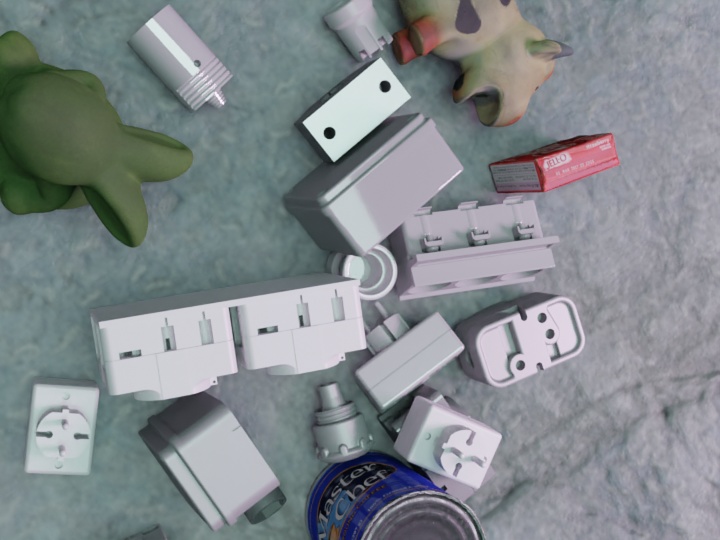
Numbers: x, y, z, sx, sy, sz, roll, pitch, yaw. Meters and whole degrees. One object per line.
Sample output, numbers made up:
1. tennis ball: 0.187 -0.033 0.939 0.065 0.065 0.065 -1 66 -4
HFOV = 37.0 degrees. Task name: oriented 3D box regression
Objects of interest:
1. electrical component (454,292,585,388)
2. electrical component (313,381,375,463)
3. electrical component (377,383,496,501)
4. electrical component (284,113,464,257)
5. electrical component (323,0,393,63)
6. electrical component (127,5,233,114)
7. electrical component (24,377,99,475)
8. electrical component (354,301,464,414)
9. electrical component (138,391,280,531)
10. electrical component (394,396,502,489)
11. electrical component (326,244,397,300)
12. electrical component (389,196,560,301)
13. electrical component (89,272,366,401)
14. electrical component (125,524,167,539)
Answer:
1. electrical component: 0.130 0.057 0.900 0.095 0.059 0.053 -21 99 -16
2. electrical component: -0.018 0.121 0.866 0.048 0.048 0.062 -15 91 -16
3. electrical component: 0.066 0.142 0.889 0.056 0.050 0.089 -37 103 -12
4. electrical component: 0.008 -0.066 0.830 0.109 0.109 0.056 -41 106 -12
5. electrical component: 0.000 -0.194 0.857 0.040 0.040 0.046 -40 109 -12
6. electrical component: -0.132 -0.155 0.815 0.043 0.043 0.081 -45 104 -11
7. electrical component: -0.217 0.117 0.784 0.047 0.077 0.065 6 91 -18
8. electrical component: 0.028 0.061 0.874 0.083 0.047 0.075 -36 81 -8
9. electrical component: -0.115 0.139 0.799 0.057 0.113 0.078 -36 102 -16
10. electrical component: 0.073 0.136 0.824 0.066 0.077 0.047 25 89 -16
11. electrical component: 0.000 0.000 0.858 0.045 0.055 0.045 -1 93 -18
12. electrical component: 0.088 -0.019 0.877 0.121 0.078 0.063 -8 76 -17
13. electrical component: -0.100 0.048 0.803 0.186 0.105 0.060 -9 96 -17
14. electrical component: -0.179 0.244 0.786 0.109 0.109 0.056 -25 97 -15
